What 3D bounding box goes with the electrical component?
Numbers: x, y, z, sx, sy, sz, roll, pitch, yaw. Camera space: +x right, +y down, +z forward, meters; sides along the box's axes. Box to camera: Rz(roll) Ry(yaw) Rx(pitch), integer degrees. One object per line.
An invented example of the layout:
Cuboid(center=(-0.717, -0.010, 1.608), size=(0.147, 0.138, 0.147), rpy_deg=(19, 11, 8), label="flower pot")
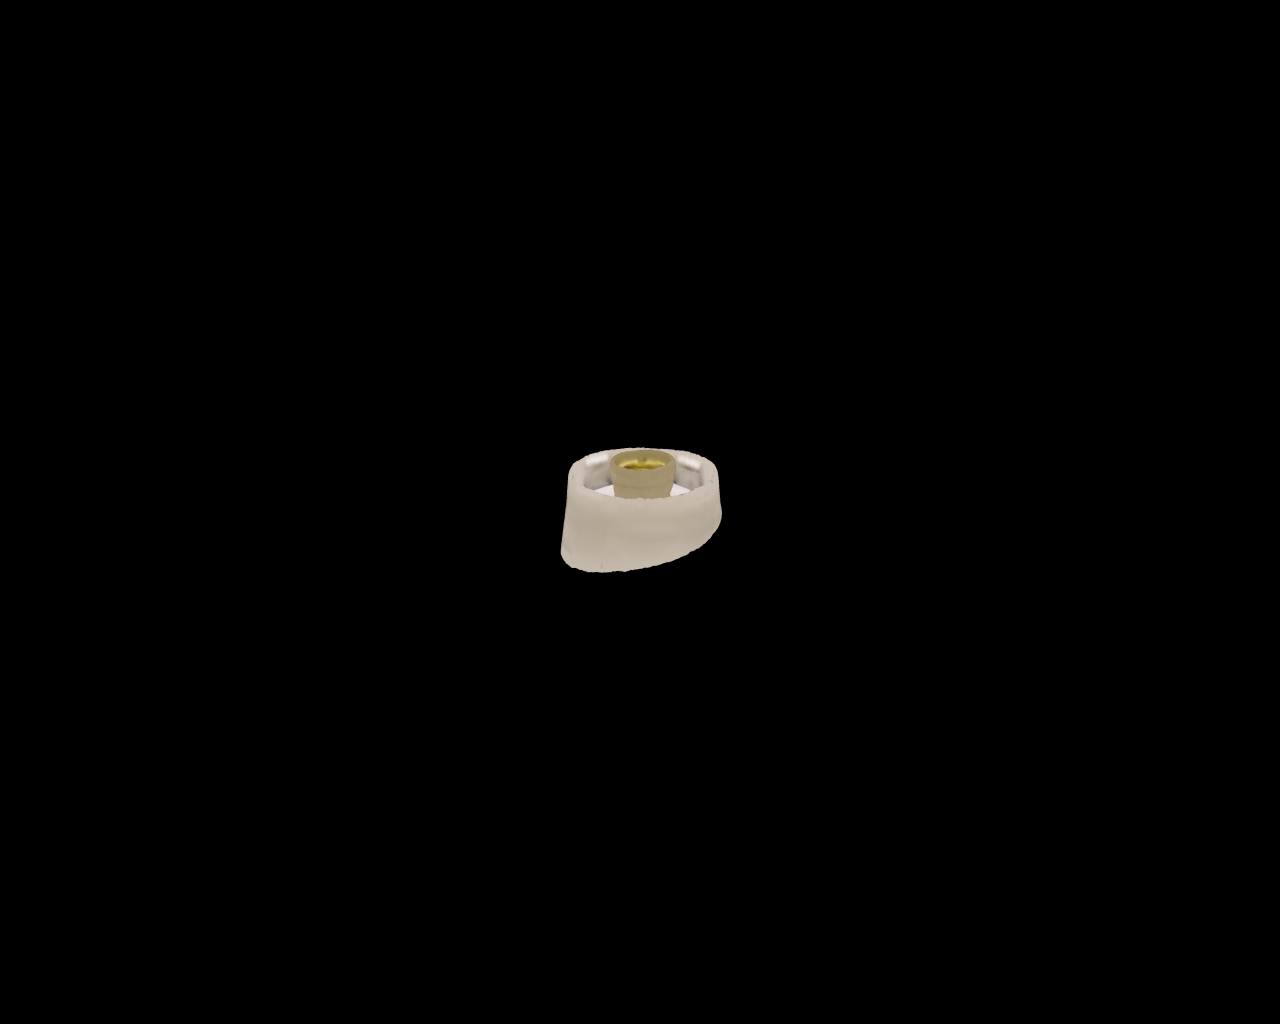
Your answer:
Cuboid(center=(0.001, -0.003, 0.650), size=(0.099, 0.064, 0.099), rpy_deg=(0, 22, 0), label="electrical component")
